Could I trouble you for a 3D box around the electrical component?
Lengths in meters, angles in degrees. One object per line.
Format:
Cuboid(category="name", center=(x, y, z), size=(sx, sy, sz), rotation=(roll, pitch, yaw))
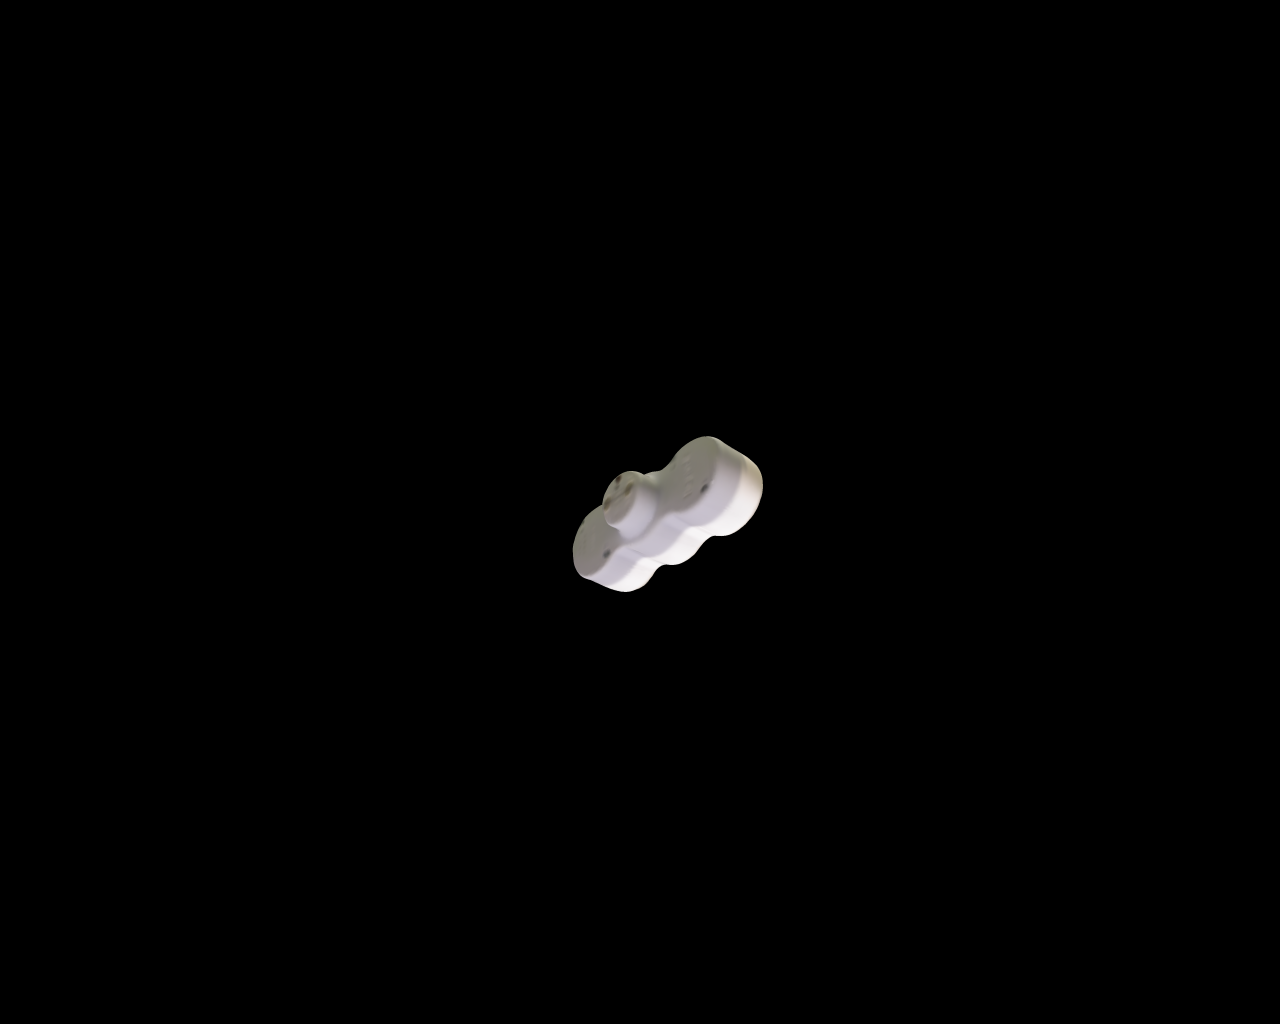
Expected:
Cuboid(category="electrical component", center=(0.001, -0.003, 0.650), size=(0.073, 0.052, 0.138), rotation=(27, -44, -33))
